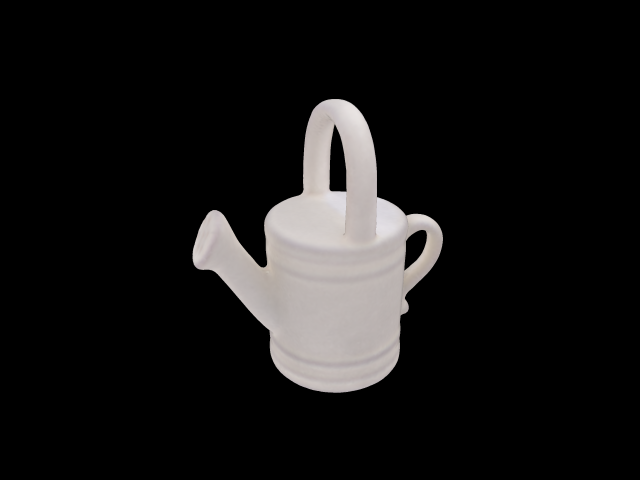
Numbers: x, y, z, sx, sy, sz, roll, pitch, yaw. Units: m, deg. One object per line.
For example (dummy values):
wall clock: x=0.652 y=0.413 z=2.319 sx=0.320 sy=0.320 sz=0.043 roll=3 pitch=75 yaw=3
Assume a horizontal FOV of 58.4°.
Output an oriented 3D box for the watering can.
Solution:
watering can: x=0.004 y=0.002 z=0.398 sx=0.173 sy=0.194 sz=0.100 roll=-21 pitch=33 yaw=-35
